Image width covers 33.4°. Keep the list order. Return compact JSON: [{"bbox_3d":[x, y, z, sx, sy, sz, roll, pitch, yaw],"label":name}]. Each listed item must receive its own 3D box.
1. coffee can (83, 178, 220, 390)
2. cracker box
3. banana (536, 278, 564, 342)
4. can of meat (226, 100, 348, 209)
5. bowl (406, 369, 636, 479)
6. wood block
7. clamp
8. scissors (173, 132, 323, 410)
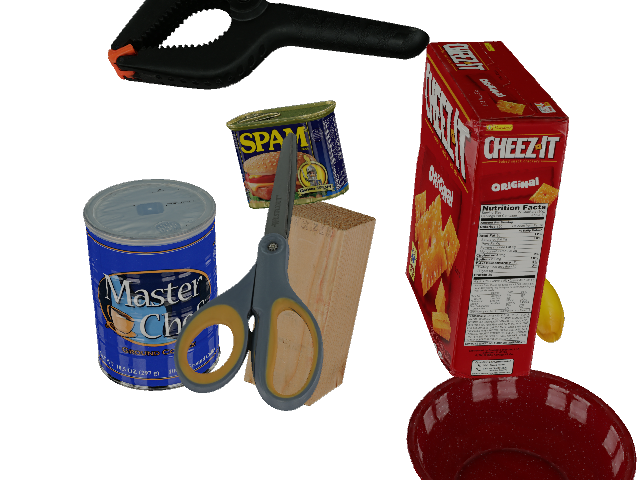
[{"bbox_3d":[-0.134,0.035,0.863,0.103,0.140,0.103,1,29,-1],"label":"coffee can"},{"bbox_3d":[0.119,-0.026,0.823,0.072,0.214,0.164,-3,29,-8],"label":"cracker box"},{"bbox_3d":[0.185,0.044,1.061,0.069,0.037,0.198,-34,36,-18],"label":"banana"},{"bbox_3d":[-0.029,-0.079,0.995,0.102,0.084,0.057,-4,18,25],"label":"can of meat"},{"bbox_3d":[0.143,0.164,0.776,0.162,0.055,0.162,-1,35,0],"label":"bowl"},{"bbox_3d":[-0.013,0.066,1.207,0.090,0.206,0.090,18,18,22],"label":"wood block"},{"bbox_3d":[-0.041,-0.154,0.728,0.210,0.165,0.036,-30,-19,-4],"label":"clamp"},{"bbox_3d":[-0.047,0.016,0.656,0.096,0.202,0.016,-10,-36,-2],"label":"scissors"}]
